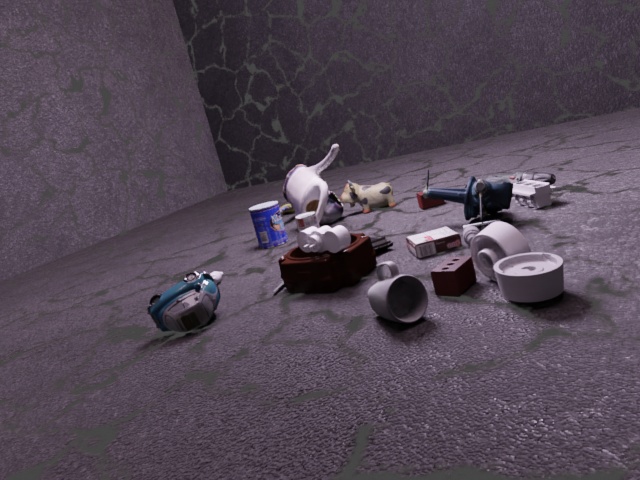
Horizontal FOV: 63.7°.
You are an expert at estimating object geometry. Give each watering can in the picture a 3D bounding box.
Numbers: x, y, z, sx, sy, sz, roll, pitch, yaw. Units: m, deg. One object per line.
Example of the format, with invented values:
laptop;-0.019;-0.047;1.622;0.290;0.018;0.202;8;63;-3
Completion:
watering can;-0.029;-0.197;1.791;0.104;0.342;0.228;3;26;-34

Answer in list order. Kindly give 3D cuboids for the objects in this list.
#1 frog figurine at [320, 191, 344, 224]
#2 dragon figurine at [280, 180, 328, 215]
frog figurine;0.006;-0.096;1.903;0.157;0.122;0.140;-48;11;20
dragon figurine;-0.092;-0.146;2.234;0.414;0.122;0.240;-23;-3;-39
